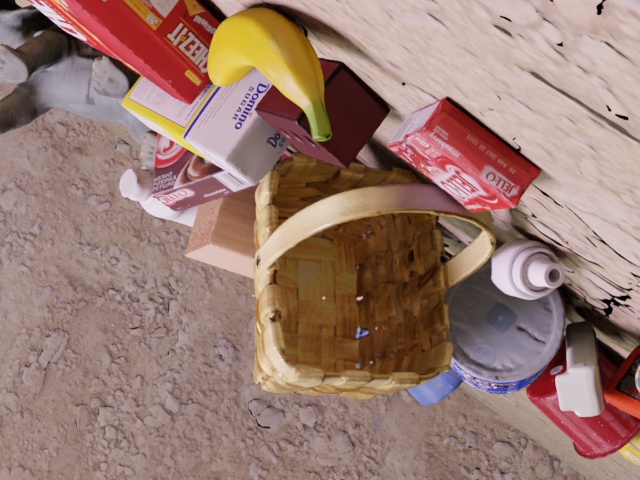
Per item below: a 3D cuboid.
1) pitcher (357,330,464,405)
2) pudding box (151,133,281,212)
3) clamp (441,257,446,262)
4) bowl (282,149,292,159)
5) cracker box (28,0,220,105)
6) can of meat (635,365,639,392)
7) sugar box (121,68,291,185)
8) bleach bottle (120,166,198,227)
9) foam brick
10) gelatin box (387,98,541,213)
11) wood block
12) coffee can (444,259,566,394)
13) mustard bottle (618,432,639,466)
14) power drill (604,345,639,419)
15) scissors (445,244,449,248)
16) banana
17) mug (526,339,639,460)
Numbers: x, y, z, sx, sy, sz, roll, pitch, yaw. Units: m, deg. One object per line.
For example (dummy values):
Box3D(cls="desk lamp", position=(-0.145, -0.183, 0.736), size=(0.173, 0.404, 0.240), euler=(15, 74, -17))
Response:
Box3D(cls="pitcher", position=(0.100, 0.105, 1.444), size=(0.242, 0.144, 0.149), euler=(41, 140, -14))
Box3D(cls="pudding box", position=(-0.085, -0.081, 0.892), size=(0.114, 0.090, 0.039), euler=(-15, 148, 26))
Box3D(cls="clamp", position=(0.162, 0.097, 1.062), size=(0.210, 0.036, 0.164), euler=(31, -140, -10))
Box3D(cls="bowl", position=(-0.049, -0.068, 1.246), size=(0.162, 0.055, 0.162), euler=(36, 175, 4))
Box3D(cls="cracker box", position=(-0.184, -0.203, 0.831), size=(0.214, 0.072, 0.164), euler=(33, 174, 46))
Box3D(cls="can of meat", position=(0.271, 0.110, 0.711), size=(0.102, 0.057, 0.084), euler=(38, 177, -7))
Box3D(cls="sugar box", position=(-0.079, -0.111, 0.840), size=(0.176, 0.093, 0.048), euler=(32, 174, 47))
Box3D(cls="bleach bottle", position=(-0.085, -0.033, 1.070), size=(0.250, 0.068, 0.103), euler=(10, -159, -44))
Box3D(cls="foam brick", position=(0.000, -0.090, 0.736), size=(0.053, 0.051, 0.078), euler=(39, 174, -26))
Box3D(cls="gelatin box", position=(0.085, -0.049, 0.654), size=(0.073, 0.030, 0.089), euler=(37, 175, -7))
Box3D(cls="wood block", position=(-0.006, 0.001, 0.977), size=(0.206, 0.090, 0.091), euler=(19, 166, -17))
Box3D(cls="coffee can", position=(0.156, 0.077, 0.924), size=(0.103, 0.103, 0.140), euler=(35, 175, 14))
Box3D(cls="mustard bottle", position=(0.331, 0.191, 1.028), size=(0.096, 0.058, 0.191), euler=(31, 174, 13))
Box3D(cls="power drill", position=(0.324, 0.163, 0.823), size=(0.187, 0.057, 0.185), euler=(38, 175, -16))
Box3D(cls="scissors", position=(0.059, -0.030, 1.090), size=(0.096, 0.016, 0.202), euler=(38, 174, -16))
Box3D(cls="banana", position=(-0.042, -0.119, 0.704), size=(0.037, 0.070, 0.198), euler=(-2, -161, -22))
Box3D(cls="mug", position=(0.249, 0.139, 1.010), size=(0.081, 0.093, 0.117), euler=(43, -159, -14))
